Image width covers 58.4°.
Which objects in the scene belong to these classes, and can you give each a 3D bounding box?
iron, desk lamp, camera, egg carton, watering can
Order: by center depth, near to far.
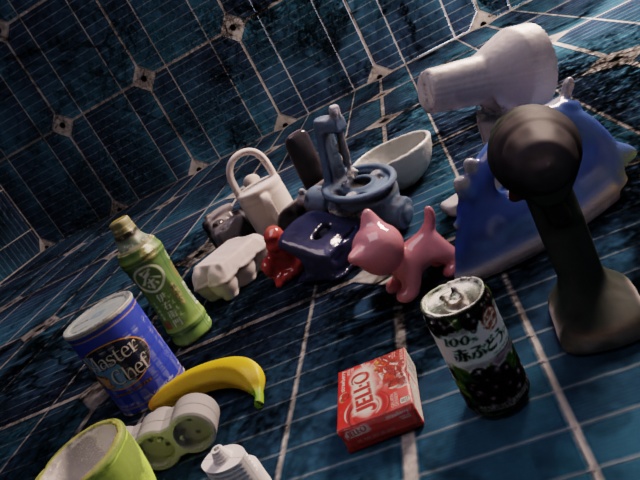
[{"bbox_3d":[0.233,-0.072,0.665,0.258,0.142,0.118,-34,19,-14],"label":"iron"},{"bbox_3d":[0.235,-0.164,0.790,0.203,0.214,0.117,-31,19,-8],"label":"desk lamp"},{"bbox_3d":[-0.158,0.048,1.037,0.107,0.069,0.150,-10,26,45],"label":"egg carton"},{"bbox_3d":[-0.122,-0.094,1.163,0.101,0.194,0.172,-38,21,-26],"label":"watering can"},{"bbox_3d":[-0.172,-0.035,1.229,0.137,0.101,0.142,-35,19,-17],"label":"camera"}]

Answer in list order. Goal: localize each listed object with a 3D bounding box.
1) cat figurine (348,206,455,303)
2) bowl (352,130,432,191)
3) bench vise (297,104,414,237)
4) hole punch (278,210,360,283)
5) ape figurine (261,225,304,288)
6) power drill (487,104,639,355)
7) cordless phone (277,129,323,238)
[{"bbox_3d":[0.094,0.009,0.692,0.128,0.118,0.067,-31,18,-6],"label":"cat figurine"},{"bbox_3d":[0.143,-0.136,1.076,0.167,0.075,0.167,-26,18,10],"label":"bowl"},{"bbox_3d":[0.023,-0.095,0.911,0.206,0.220,0.122,-18,21,30],"label":"bench vise"},{"bbox_3d":[0.008,0.003,0.877,0.100,0.091,0.109,-10,26,44],"label":"hole punch"},{"bbox_3d":[-0.064,0.019,0.938,0.077,0.092,0.076,-18,21,30],"label":"ape figurine"},{"bbox_3d":[0.196,-0.017,0.465,0.075,0.209,0.229,-22,19,19],"label":"power drill"},{"bbox_3d":[-0.038,-0.100,1.070,0.148,0.185,0.093,-38,21,-26],"label":"cordless phone"}]
